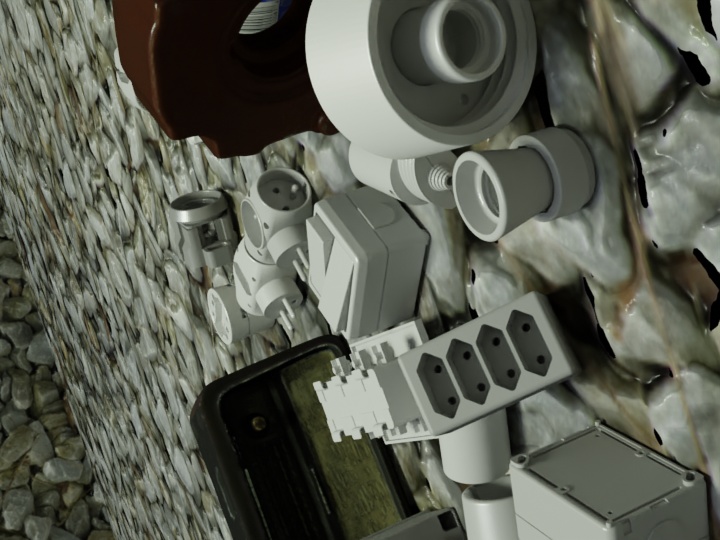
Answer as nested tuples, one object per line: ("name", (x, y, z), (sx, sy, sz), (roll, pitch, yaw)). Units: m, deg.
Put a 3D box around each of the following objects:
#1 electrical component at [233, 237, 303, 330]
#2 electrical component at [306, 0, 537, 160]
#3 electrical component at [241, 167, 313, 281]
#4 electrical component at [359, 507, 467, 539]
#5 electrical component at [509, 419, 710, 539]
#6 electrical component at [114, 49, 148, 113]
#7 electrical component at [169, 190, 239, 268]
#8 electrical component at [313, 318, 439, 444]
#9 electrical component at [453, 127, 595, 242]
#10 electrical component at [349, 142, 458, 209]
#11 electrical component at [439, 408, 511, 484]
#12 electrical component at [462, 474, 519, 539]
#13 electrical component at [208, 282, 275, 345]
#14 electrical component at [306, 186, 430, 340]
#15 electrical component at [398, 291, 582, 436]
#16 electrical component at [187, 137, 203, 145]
("electrical component", (-0.074, 0.015, 0.920), (0.079, 0.043, 0.077), (59, 154, 27))
("electrical component", (0.036, -0.108, 0.513), (0.060, 0.108, 0.108), (6, 113, 58))
("electrical component", (-0.059, -0.028, 0.854), (0.079, 0.044, 0.077), (61, 155, 23))
("electrical component", (0.033, 0.241, 0.771), (0.108, 0.109, 0.056), (68, 154, 9))
("electrical component", (0.122, 0.124, 0.546), (0.096, 0.062, 0.061), (26, 131, 59))
("electrical component", (-0.201, -0.185, 1.035), (0.057, 0.058, 0.078), (53, 151, 42))
("electrical component", (-0.151, -0.041, 1.032), (0.078, 0.058, 0.057), (32, 138, 56))
("electrical component", (0.018, 0.084, 0.744), (0.121, 0.063, 0.078), (-29, 81, 66))
("electrical component", (0.080, -0.043, 0.522), (0.045, 0.055, 0.045), (47, 147, 44))
("electrical component", (0.031, -0.061, 0.631), (0.081, 0.043, 0.043), (31, 135, 56))
("electrical component", (0.068, 0.085, 0.659), (0.043, 0.043, 0.081), (28, 132, 58))
("electrical component", (0.090, 0.153, 0.648), (0.055, 0.055, 0.047), (-1, 103, 66))
("electrical component", (-0.111, 0.037, 1.014), (0.055, 0.047, 0.055), (47, 147, 44))
("electrical component", (0.000, 0.000, 0.723), (0.061, 0.061, 0.096), (54, 151, 35))
("electrical component", (0.075, 0.052, 0.592), (0.047, 0.083, 0.076), (66, -166, 12))
("electrical component", (-0.147, -0.146, 0.973), (0.035, 0.035, 0.061), (-9, 97, 67))
